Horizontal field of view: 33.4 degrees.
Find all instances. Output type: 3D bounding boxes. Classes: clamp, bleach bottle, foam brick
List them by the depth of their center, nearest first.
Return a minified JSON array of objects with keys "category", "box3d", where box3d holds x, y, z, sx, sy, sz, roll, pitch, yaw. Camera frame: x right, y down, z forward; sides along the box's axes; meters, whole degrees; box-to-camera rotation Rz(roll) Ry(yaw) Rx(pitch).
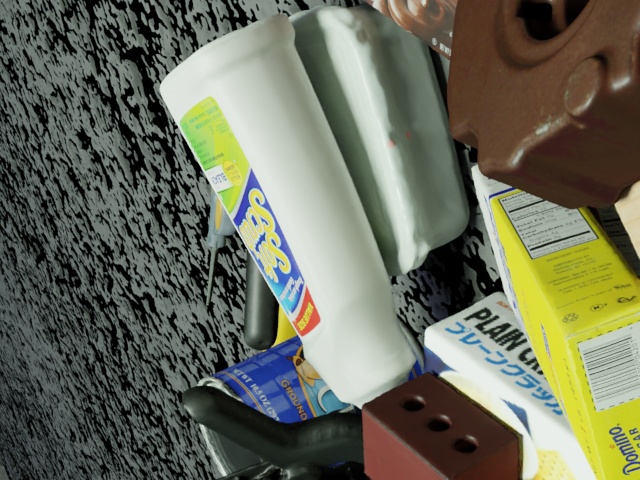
[{"category":"foam brick","box3d":[0.066,0.121,0.597,0.078,0.052,0.051,33,135,45]},{"category":"bleach bottle","box3d":[-0.004,0.001,0.631,0.251,0.068,0.103,63,154,-5]},{"category":"clamp","box3d":[-0.026,0.147,0.665,0.120,0.171,0.039,-58,31,33]},{"category":"clamp","box3d":[-0.042,-0.047,0.796,0.164,0.036,0.210,-110,25,-57]}]

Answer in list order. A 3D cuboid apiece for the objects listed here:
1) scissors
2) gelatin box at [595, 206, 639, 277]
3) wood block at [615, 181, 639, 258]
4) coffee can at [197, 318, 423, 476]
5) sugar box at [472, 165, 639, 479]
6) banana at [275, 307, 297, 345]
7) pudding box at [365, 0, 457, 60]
[{"category":"scissors","box3d":[-0.078,0.001,0.836,0.096,0.016,0.202,-104,18,-53]},{"category":"gelatin box","box3d":[0.173,0.007,0.497,0.073,0.030,0.089,-11,101,63]},{"category":"wood block","box3d":[0.208,-0.022,0.351,0.090,0.090,0.206,65,152,4]},{"category":"coffee can","box3d":[-0.003,0.117,0.763,0.103,0.140,0.103,40,142,41]},{"category":"sugar box","box3d":[0.117,0.031,0.499,0.176,0.048,0.093,-106,-4,-65]},{"category":"banana","box3d":[-0.020,0.048,0.836,0.198,0.037,0.069,112,158,-54]},{"category":"pudding box","box3d":[0.063,-0.154,0.561,0.114,0.039,0.090,43,143,38]}]
